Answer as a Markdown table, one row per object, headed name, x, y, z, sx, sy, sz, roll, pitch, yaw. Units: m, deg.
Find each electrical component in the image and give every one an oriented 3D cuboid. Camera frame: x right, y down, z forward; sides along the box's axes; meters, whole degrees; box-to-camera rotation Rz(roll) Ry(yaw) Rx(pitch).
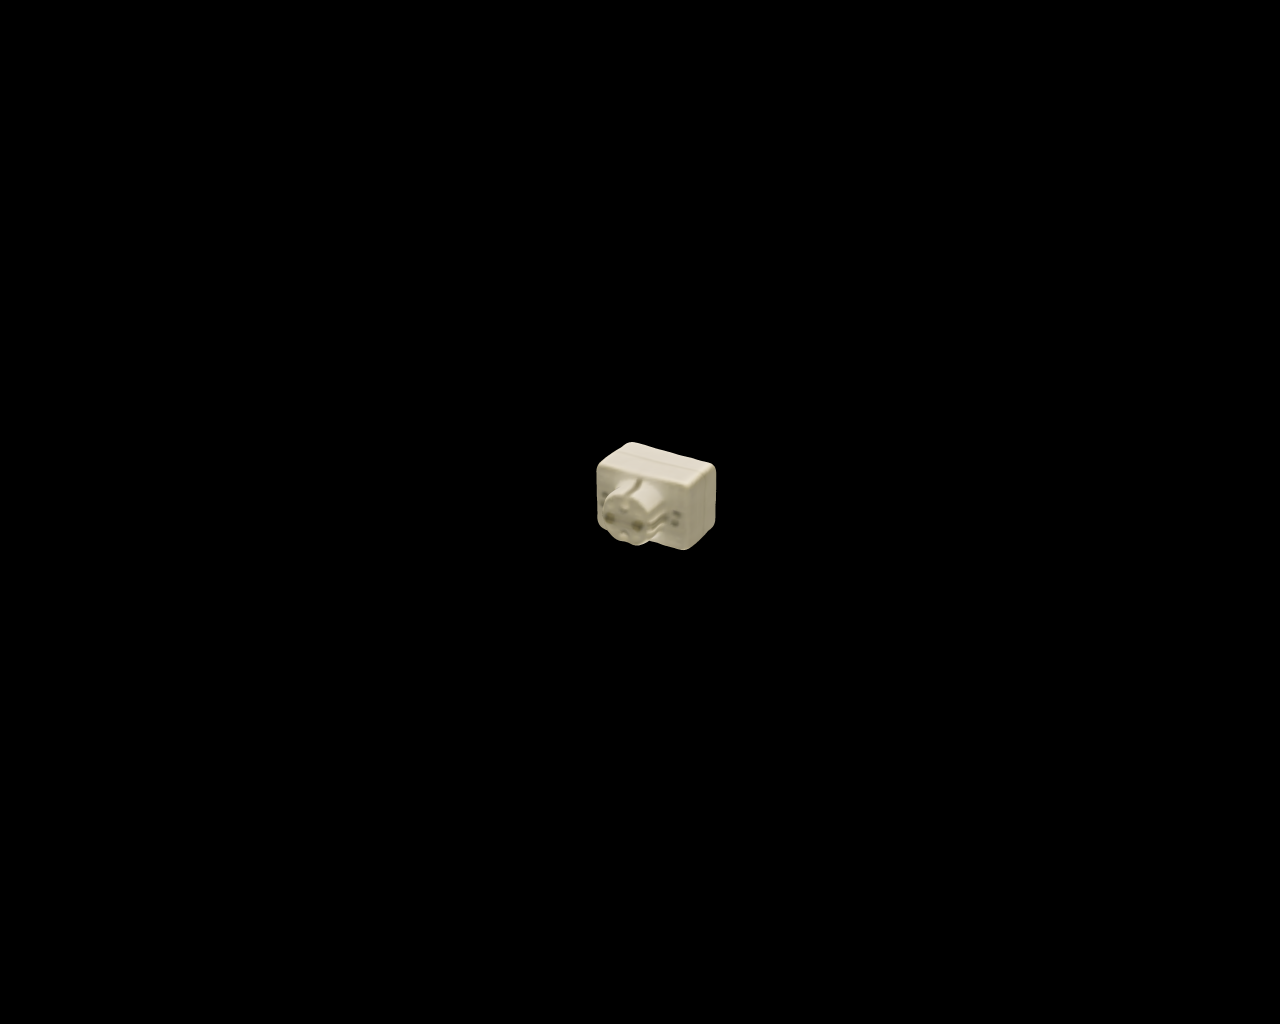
| name | x | y | z | sx | sy | sz | roll | pitch | yaw |
| --- | --- | --- | --- | --- | --- | --- | --- | --- | --- |
| electrical component | 0.001 | -0.003 | 0.650 | 0.066 | 0.047 | 0.077 | 16 | 32 | 27 |
